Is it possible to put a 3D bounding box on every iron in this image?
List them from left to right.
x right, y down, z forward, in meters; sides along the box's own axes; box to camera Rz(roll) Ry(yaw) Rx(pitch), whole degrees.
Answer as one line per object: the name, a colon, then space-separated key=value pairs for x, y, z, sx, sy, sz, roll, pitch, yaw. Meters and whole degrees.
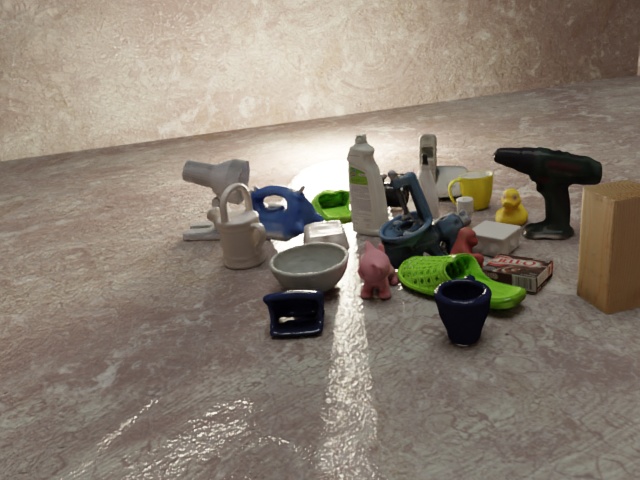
iron: x=-0.123 y=-0.085 z=1.517 sx=0.257 sy=0.141 sz=0.119 roll=9 pitch=26 yaw=34

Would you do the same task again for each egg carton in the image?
egg carton: x=0.012 y=0.005 z=1.346 sx=0.107 sy=0.069 sz=0.150 roll=-8 pitch=21 yaw=-3

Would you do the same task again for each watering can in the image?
watering can: x=-0.197 y=-0.038 z=1.346 sx=0.172 sy=0.194 sz=0.101 roll=1 pitch=23 yaw=18

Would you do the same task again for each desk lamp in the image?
desk lamp: x=-0.279 y=-0.114 z=1.537 sx=0.203 sy=0.214 sz=0.118 roll=-3 pitch=22 yaw=11

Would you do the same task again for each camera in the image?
camera: x=0.171 y=-0.131 z=1.600 sx=0.136 sy=0.101 sz=0.143 roll=4 pitch=24 yaw=26

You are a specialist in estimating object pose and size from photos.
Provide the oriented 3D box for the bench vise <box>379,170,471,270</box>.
bench vise: x=0.213 y=-0.055 z=1.231 sx=0.208 sy=0.220 sz=0.121 roll=-17 pitch=24 yaw=-24

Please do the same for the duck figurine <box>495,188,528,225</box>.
duck figurine: x=0.473 y=-0.086 z=1.415 sx=0.077 sy=0.086 sz=0.105 roll=7 pitch=25 yaw=31

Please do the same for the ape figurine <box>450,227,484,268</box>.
ape figurine: x=0.306 y=0.018 z=1.192 sx=0.076 sy=0.092 sz=0.078 roll=-2 pitch=22 yaw=11

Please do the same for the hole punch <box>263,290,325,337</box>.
hole punch: x=-0.047 y=0.117 z=1.049 sx=0.108 sy=0.091 sz=0.101 roll=-5 pitch=22 yaw=5

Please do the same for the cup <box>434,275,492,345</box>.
cup: x=0.241 y=0.118 z=0.955 sx=0.091 sy=0.095 sz=0.118 roll=3 pitch=24 yaw=24

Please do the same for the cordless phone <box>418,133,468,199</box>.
cordless phone: x=0.347 y=-0.211 z=1.634 sx=0.147 sy=0.185 sz=0.094 roll=0 pitch=23 yaw=17

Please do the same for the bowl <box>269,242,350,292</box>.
bowl: x=-0.018 y=0.068 z=1.187 sx=0.167 sy=0.075 sz=0.167 roll=-6 pitch=21 yaw=3

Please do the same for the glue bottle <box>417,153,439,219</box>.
glue bottle: x=0.276 y=-0.141 z=1.495 sx=0.037 sy=0.173 sz=0.078 roll=-15 pitch=23 yaw=-19

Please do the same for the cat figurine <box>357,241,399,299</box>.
cat figurine: x=0.112 y=0.052 z=1.130 sx=0.067 sy=0.118 sz=0.128 roll=1 pitch=23 yaw=19

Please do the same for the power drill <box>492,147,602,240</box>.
power drill: x=0.509 y=-0.110 z=1.296 sx=0.229 sy=0.209 sz=0.076 roll=0 pitch=23 yaw=17
